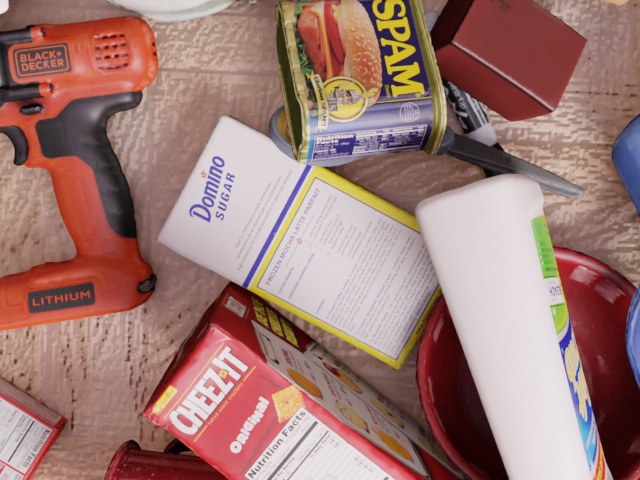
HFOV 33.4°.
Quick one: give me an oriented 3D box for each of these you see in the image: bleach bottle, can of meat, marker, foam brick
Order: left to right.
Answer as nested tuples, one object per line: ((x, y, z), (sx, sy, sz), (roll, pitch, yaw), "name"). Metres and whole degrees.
((0.021, -0.097, 0.630), (0.084, 0.057, 0.102), (-7, 66, -8), "can of meat")
((0.092, -0.088, 0.680), (0.020, 0.020, 0.121), (-28, 96, 4), "marker")
((0.110, -0.115, 0.648), (0.078, 0.051, 0.053), (31, 78, -13), "foam brick")
((0.122, 0.092, 0.596), (0.068, 0.102, 0.251), (-18, 84, 18), "bleach bottle")

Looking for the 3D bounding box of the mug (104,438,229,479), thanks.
((-0.079, 0.163, 0.644), (0.081, 0.117, 0.093), (5, 124, 8), "mug")

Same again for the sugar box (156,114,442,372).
((-0.004, 0.001, 0.680), (0.176, 0.048, 0.093), (29, 95, 1), "sugar box")

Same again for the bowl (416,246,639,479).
((0.136, 0.087, 0.668), (0.162, 0.055, 0.162), (1, 75, -5), "bowl")

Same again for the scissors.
((0.055, -0.053, 0.654), (0.202, 0.016, 0.096), (35, 66, 10), "scissors")

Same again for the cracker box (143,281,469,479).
((0.006, 0.124, 0.635), (0.213, 0.164, 0.072), (38, 94, -4), "cracker box")

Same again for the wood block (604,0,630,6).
((0.108, -0.215, 0.589), (0.205, 0.090, 0.091), (14, 73, -17), "wood block")

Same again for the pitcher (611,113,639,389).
((0.259, 0.029, 0.611), (0.149, 0.145, 0.243), (-17, 72, -28), "pitcher")

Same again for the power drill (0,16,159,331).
((-0.184, -0.041, 0.671), (0.184, 0.057, 0.188), (-8, 97, 2), "power drill")

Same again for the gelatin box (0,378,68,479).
((-0.225, 0.129, 0.707), (0.089, 0.030, 0.073), (33, 96, -4), "gelatin box")
